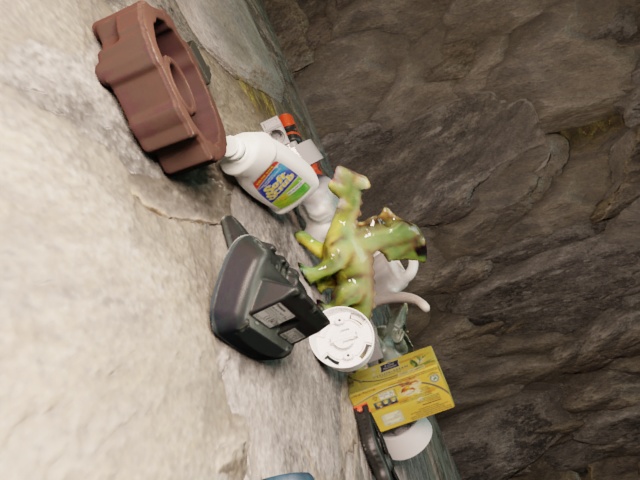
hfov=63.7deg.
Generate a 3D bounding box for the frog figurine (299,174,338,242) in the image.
[{"bbox_3d":[0.003,-0.055,1.092,0.159,0.123,0.137,57,-13,-2],"label":"frog figurine"}]

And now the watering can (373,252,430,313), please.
[{"bbox_3d":[0.171,0.123,1.365,0.103,0.222,0.355,44,18,-23],"label":"watering can"}]

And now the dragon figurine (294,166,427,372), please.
[{"bbox_3d":[0.096,0.052,0.999,0.123,0.242,0.407,-102,166,-79],"label":"dragon figurine"}]
